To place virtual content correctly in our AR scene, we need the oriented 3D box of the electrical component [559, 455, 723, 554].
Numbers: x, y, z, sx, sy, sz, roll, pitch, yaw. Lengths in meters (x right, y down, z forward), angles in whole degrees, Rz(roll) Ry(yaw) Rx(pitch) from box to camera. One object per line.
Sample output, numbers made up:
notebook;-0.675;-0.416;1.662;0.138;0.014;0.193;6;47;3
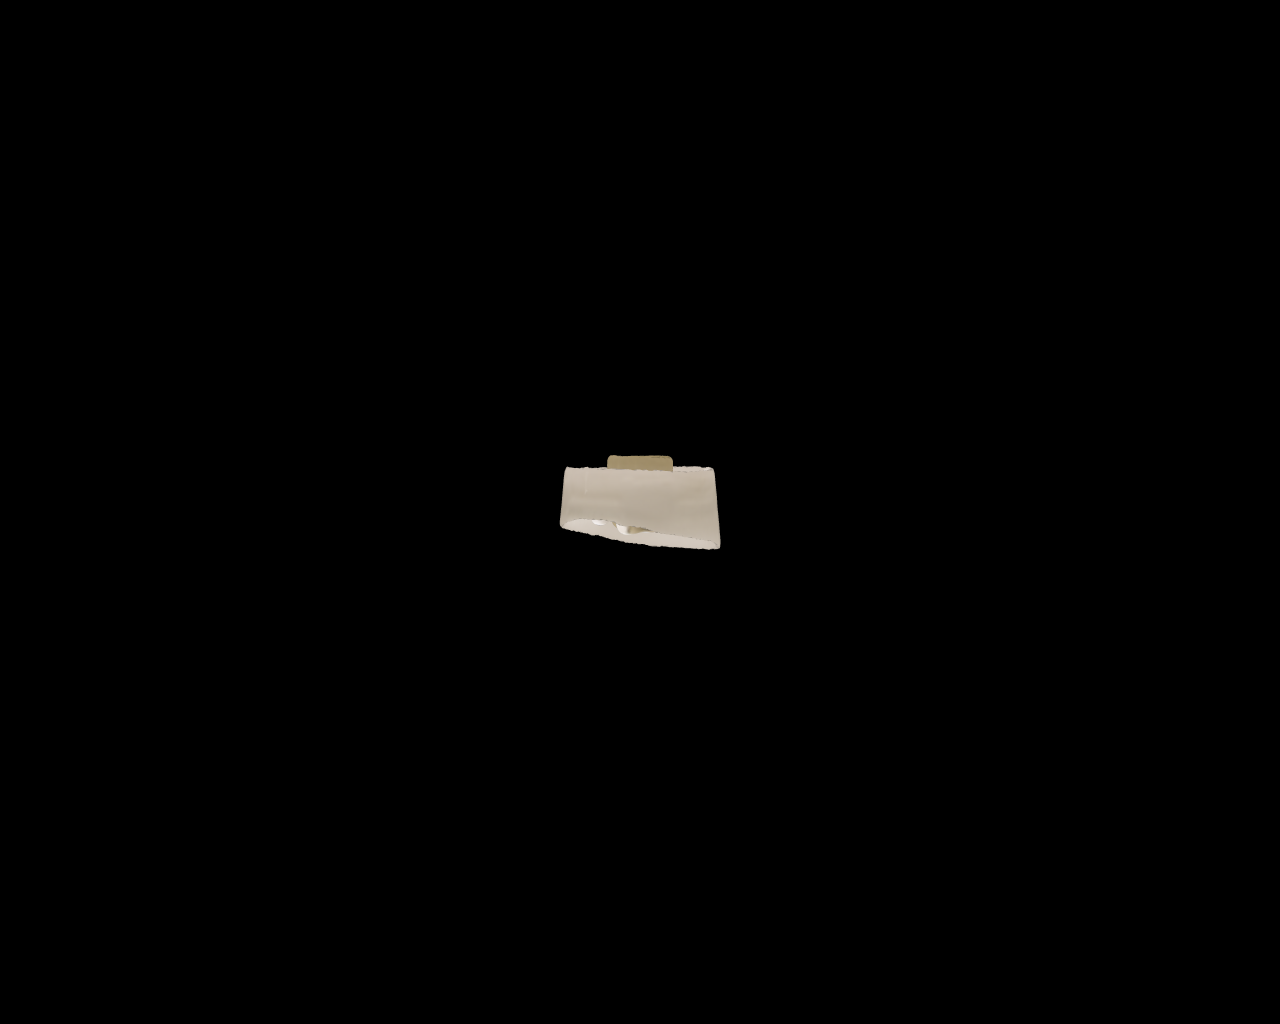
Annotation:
electrical component;0.001;-0.003;0.650;0.099;0.064;0.099;0;4;0
